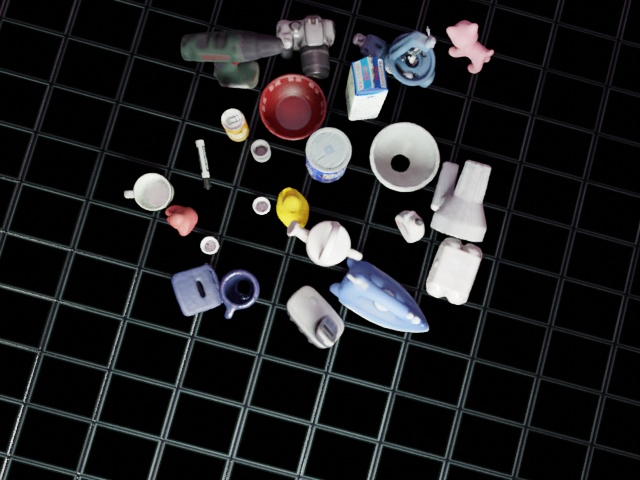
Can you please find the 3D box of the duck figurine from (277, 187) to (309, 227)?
[{"bbox_3d":[-0.065,-0.077,1.357,0.077,0.086,0.104,-17,87,-3],"label":"duck figurine"}]

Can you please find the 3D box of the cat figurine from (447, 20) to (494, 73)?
[{"bbox_3d":[0.364,-0.479,1.384,0.128,0.117,0.067,37,86,1],"label":"cat figurine"}]

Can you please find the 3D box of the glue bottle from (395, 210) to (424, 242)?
[{"bbox_3d":[0.215,-0.036,1.321,0.037,0.173,0.078,-31,87,-4],"label":"glue bottle"}]

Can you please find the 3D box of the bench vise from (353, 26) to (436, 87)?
[{"bbox_3d":[0.179,-0.427,1.323,0.207,0.219,0.121,3,86,-2],"label":"bench vise"}]

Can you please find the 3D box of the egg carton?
[{"bbox_3d":[0.319,0.073,1.369,0.107,0.069,0.150,20,86,-1],"label":"egg carton"}]

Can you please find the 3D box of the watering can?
[{"bbox_3d":[0.011,0.007,1.300,0.173,0.194,0.101,1,86,-2],"label":"watering can"}]

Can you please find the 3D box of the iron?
[{"bbox_3d":[0.155,0.143,1.322,0.258,0.141,0.119,32,86,0],"label":"iron"}]

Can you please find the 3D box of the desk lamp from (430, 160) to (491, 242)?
[{"bbox_3d":[0.321,-0.093,1.308,0.118,0.213,0.203,15,86,-1],"label":"desk lamp"}]

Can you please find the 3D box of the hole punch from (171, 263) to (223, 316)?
[{"bbox_3d":[-0.283,0.114,1.333,0.101,0.091,0.109,-21,87,-3],"label":"hole punch"}]

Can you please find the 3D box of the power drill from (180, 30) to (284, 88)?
[{"bbox_3d":[-0.193,-0.420,1.314,0.229,0.208,0.076,2,86,-2],"label":"power drill"}]

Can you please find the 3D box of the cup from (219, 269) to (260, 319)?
[{"bbox_3d":[-0.188,0.127,1.334,0.091,0.095,0.118,21,86,0],"label":"cup"}]

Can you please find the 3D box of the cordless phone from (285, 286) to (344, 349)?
[{"bbox_3d":[-0.012,0.178,1.292,0.094,0.185,0.147,-44,88,-4],"label":"cordless phone"}]

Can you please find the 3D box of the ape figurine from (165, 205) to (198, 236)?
[{"bbox_3d":[-0.328,-0.049,1.342,0.076,0.092,0.078,-14,87,-3],"label":"ape figurine"}]

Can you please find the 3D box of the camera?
[{"bbox_3d":[-0.030,-0.460,1.377,0.143,0.100,0.137,-5,86,-2],"label":"camera"}]

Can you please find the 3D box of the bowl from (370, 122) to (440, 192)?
[{"bbox_3d":[0.198,-0.194,1.380,0.167,0.074,0.167,0,86,-2],"label":"bowl"}]
